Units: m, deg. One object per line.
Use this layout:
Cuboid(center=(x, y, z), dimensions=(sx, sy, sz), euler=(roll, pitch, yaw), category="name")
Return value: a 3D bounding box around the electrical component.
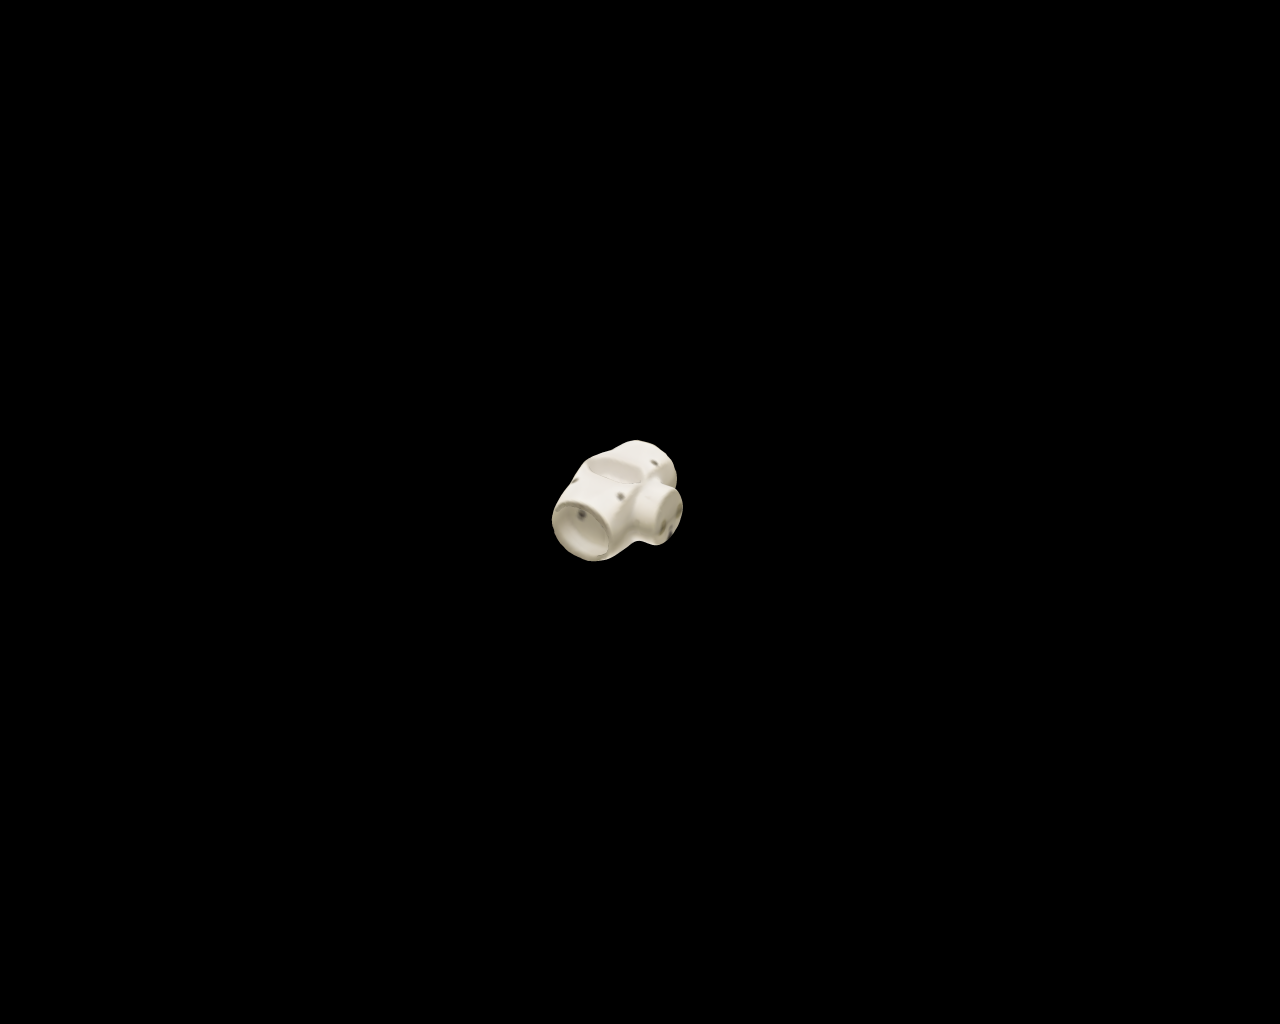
Cuboid(center=(0.001, -0.003, 0.650), dimensions=(0.079, 0.043, 0.077), euler=(20, 41, 25), category="electrical component")
